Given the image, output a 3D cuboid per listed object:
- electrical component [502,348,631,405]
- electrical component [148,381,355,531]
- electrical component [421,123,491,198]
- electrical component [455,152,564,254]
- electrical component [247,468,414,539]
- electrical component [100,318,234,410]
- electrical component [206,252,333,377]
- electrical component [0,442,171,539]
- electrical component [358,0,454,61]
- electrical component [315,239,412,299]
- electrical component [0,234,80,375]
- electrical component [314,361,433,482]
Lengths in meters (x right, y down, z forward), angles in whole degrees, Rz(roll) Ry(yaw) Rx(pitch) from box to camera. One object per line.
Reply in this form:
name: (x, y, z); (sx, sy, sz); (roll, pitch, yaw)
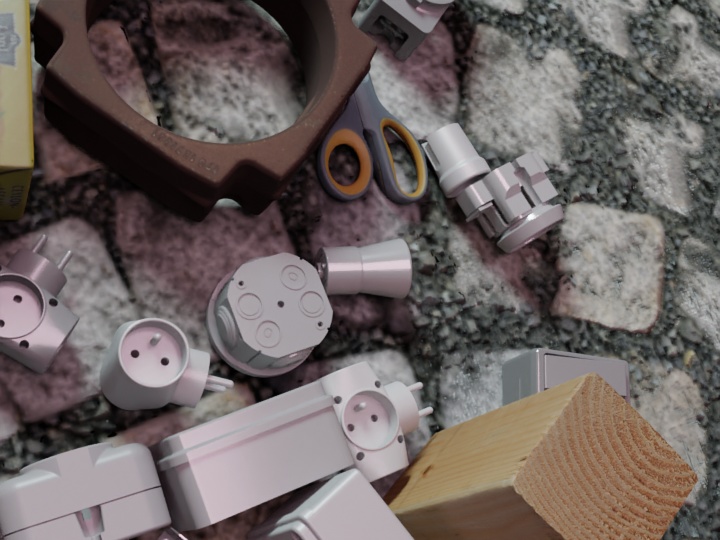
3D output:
electrical component: (0.160, 0.097, 0.798); (0.096, 0.061, 0.061); (9, 70, -19)
electrical component: (-0.071, 0.118, 0.687); (0.113, 0.078, 0.057); (-18, 84, -26)
electrical component: (0.074, -0.085, 0.835); (0.040, 0.040, 0.046); (-23, 77, -27)
electrical component: (0.121, -0.050, 0.833); (0.078, 0.058, 0.057); (-28, 82, -28)
electrical component: (-0.007, 0.188, 0.673); (0.056, 0.109, 0.108); (-38, 90, -30)
electrical component: (-0.121, 0.065, 0.684); (0.079, 0.077, 0.043); (16, 67, -17)
electrical component: (-0.061, 0.030, 0.735); (0.080, 0.051, 0.080); (7, 70, -20)
electrical component: (-0.170, 0.141, 0.652); (0.095, 0.054, 0.059); (-14, 79, -25)
electrical component: (0.047, -0.223, 0.860); (0.050, 0.056, 0.089); (36, 63, -8)
electrical component: (0.000, 0.000, 0.776); (0.065, 0.044, 0.044); (-2, 74, -18)
electrical component: (-0.213, 0.013, 0.682); (0.077, 0.044, 0.079); (33, 64, -9)
electrical component: (0.015, 0.101, 0.746); (0.079, 0.044, 0.077); (-18, 81, -27)
